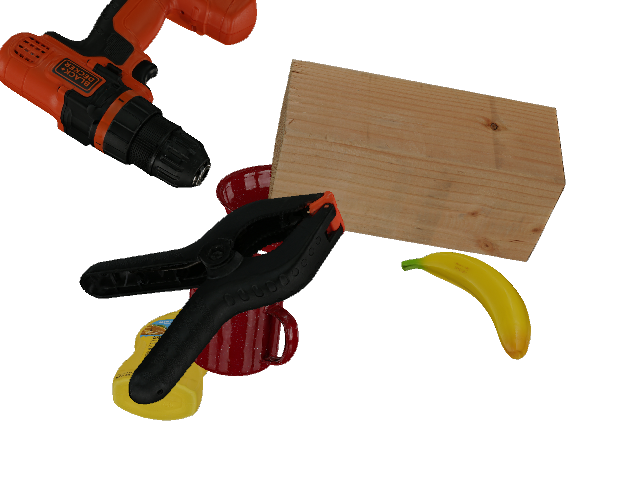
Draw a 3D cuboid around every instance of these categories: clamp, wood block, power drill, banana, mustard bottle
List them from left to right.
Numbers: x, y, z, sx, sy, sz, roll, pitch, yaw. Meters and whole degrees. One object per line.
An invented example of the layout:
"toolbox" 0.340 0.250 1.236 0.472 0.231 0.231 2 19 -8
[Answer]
"power drill" -0.129 -0.141 0.838 0.184 0.187 0.057 33 -35 6
"mustard bottle" -0.170 0.132 1.236 0.096 0.058 0.191 5 26 4
"clamp" -0.060 0.028 0.649 0.171 0.120 0.039 -25 -40 1
"wood block" 0.069 -0.060 0.812 0.206 0.090 0.090 10 -42 -5
"banana" 0.168 0.058 1.118 0.069 0.037 0.198 -36 40 -12

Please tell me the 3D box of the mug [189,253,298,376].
"mug" -0.065 0.069 0.932 0.117 0.081 0.093 24 30 32

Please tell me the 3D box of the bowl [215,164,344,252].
"bowl" -0.034 -0.028 1.161 0.162 0.055 0.162 5 27 -2
